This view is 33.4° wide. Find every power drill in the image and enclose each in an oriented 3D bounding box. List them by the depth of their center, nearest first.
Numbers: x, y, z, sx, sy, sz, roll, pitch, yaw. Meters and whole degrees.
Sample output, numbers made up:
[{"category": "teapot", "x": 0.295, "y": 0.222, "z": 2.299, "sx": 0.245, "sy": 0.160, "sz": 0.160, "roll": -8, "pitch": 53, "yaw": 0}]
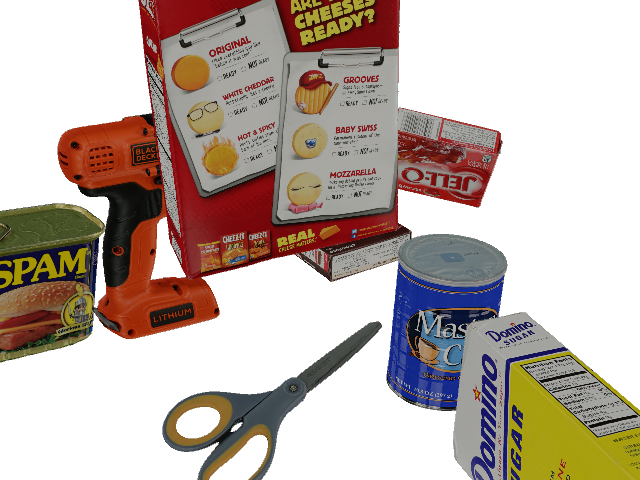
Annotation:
[{"category": "power drill", "x": -0.129, "y": -0.020, "z": 0.916, "sx": 0.184, "sy": 0.188, "sz": 0.057, "roll": -12, "pitch": 22, "yaw": -30}]

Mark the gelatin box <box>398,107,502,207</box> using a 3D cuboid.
[{"category": "gelatin box", "x": 0.099, "y": -0.067, "z": 0.889, "sx": 0.089, "sy": 0.030, "sz": 0.073, "roll": 14, "pitch": -35, "yaw": 3}]

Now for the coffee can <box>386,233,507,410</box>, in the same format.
[{"category": "coffee can", "x": 0.120, "y": 0.078, "z": 1.031, "sx": 0.103, "sy": 0.140, "sz": 0.103, "roll": 3, "pitch": 25, "yaw": -2}]

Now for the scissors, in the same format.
[{"category": "scissors", "x": -0.042, "y": 0.113, "z": 0.820, "sx": 0.096, "sy": 0.201, "sz": 0.016, "roll": 26, "pitch": -37, "yaw": 17}]

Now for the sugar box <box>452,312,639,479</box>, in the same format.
[{"category": "sugar box", "x": 0.128, "y": 0.118, "z": 0.530, "sx": 0.048, "sy": 0.093, "sz": 0.176, "roll": -10, "pitch": 27, "yaw": -24}]

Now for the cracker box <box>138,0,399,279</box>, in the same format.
[{"category": "cracker box", "x": -0.032, "y": -0.094, "z": 0.731, "sx": 0.164, "sy": 0.214, "sz": 0.072, "roll": -13, "pitch": 32, "yaw": -17}]

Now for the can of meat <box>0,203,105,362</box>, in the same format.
[{"category": "can of meat", "x": -0.198, "y": 0.028, "z": 0.708, "sx": 0.101, "sy": 0.084, "sz": 0.058, "roll": -11, "pitch": 29, "yaw": -40}]

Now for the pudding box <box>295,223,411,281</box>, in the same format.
[{"category": "pudding box", "x": 0.034, "y": 0.001, "z": 1.220, "sx": 0.113, "sy": 0.039, "sz": 0.090, "roll": -19, "pitch": 30, "yaw": -26}]
